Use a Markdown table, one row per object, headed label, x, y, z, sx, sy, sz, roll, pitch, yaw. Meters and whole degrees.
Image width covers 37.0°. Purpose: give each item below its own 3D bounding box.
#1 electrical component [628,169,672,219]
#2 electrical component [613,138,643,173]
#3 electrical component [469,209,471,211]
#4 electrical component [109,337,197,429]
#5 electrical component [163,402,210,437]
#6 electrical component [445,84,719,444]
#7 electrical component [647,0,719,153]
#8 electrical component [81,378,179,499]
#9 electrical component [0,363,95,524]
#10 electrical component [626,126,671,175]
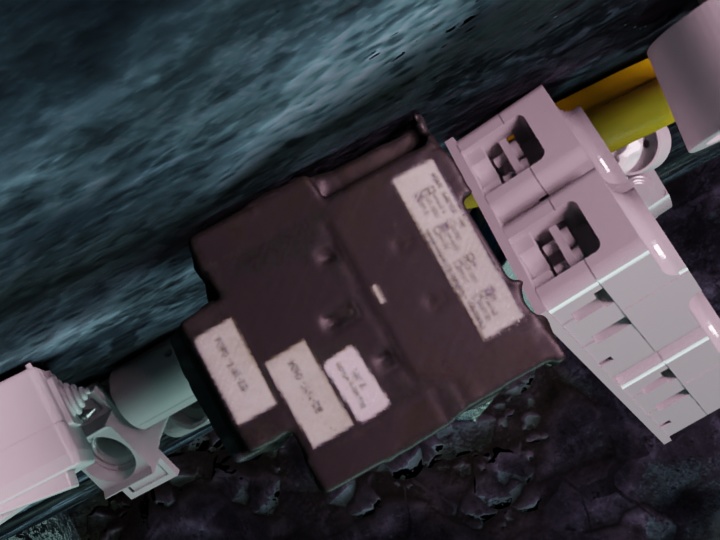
| label | x | y | z | sx | sy | sz | roll | pitch | yaw |
| --- | --- | --- | --- | --- | --- | --- | --- | --- | --- |
| electrical component | 0.206 | -0.066 | 0.857 | 0.051 | 0.080 | 0.080 | -34 | 174 | 6 |
| electrical component | 0.152 | -0.077 | 0.676 | 0.043 | 0.043 | 0.062 | -28 | 176 | 1 |
| electrical component | 0.105 | -0.007 | 0.785 | 0.060 | 0.108 | 0.108 | -22 | 175 | 1 |
| electrical component | -0.111 | 0.062 | 0.670 | 0.081 | 0.043 | 0.043 | -29 | 174 | 15 |
| electrical component | -0.113 | 0.083 | 0.800 | 0.095 | 0.053 | 0.059 | -31 | 174 | 33 |
| electrical component | 0.126 | 0.001 | 0.532 | 0.060 | 0.105 | 0.186 | -33 | 142 | 14 |
| electrical component | 0.175 | -0.102 | 0.455 | 0.108 | 0.060 | 0.108 | -27 | 175 | -3 |
| electrical component | -0.155 | 0.104 | 0.695 | 0.042 | 0.081 | 0.063 | -29 | -156 | 23 |
| electrical component | -0.172 | 0.089 | 0.525 | 0.096 | 0.061 | 0.061 | -27 | 175 | -10 |
| electrical component | 0.201 | -0.092 | 0.776 | 0.043 | 0.043 | 0.081 | -30 | 174 | 25 |
